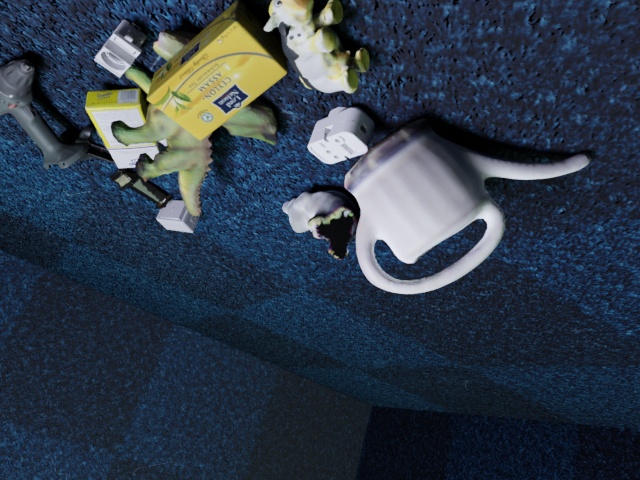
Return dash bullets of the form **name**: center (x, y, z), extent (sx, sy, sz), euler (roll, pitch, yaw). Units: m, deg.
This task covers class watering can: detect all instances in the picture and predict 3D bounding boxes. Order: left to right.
- **watering can**: center (0.184, -0.079, 0.733), extent (0.225, 0.347, 0.103), euler (53, -179, 8)

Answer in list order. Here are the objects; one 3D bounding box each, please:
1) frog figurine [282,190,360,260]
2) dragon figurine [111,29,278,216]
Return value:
- **frog figurine**: center (0.003, -0.052, 1.028), extent (0.136, 0.122, 0.162), euler (25, -169, -34)
- **dragon figurine**: center (-0.187, -0.173, 0.853), extent (0.242, 0.125, 0.401), euler (0, 146, 15)
